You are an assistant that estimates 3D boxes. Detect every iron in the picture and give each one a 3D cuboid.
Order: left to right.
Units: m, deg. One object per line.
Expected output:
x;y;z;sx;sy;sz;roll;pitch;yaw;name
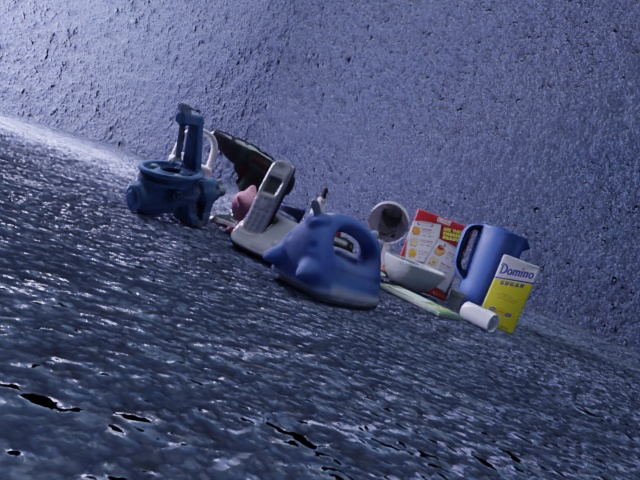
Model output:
0.039;0.026;0.925;0.118;0.141;0.259;24;5;41;iron

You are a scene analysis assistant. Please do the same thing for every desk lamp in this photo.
0.194;-0.016;1.730;0.118;0.213;0.203;21;4;6;desk lamp

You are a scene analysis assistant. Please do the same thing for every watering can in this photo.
-0.295;-0.158;1.277;0.172;0.194;0.101;25;6;42;watering can

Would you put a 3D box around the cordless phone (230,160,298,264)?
-0.068;-0.047;1.037;0.147;0.185;0.094;23;5;25;cordless phone

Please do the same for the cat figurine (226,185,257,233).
-0.148;-0.058;1.251;0.128;0.118;0.067;17;6;-42;cat figurine

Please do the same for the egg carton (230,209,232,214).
-0.170;-0.058;1.478;0.107;0.069;0.150;21;4;4;egg carton

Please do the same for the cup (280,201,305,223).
-0.107;-0.060;1.639;0.092;0.095;0.117;17;5;-40;cup

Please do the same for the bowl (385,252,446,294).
0.236;0.094;1.486;0.167;0.075;0.167;21;4;-1;bowl

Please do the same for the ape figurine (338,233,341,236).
0.040;-0.010;1.735;0.076;0.092;0.077;18;5;-32;ape figurine

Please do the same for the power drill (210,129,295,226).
-0.185;-0.129;1.361;0.229;0.208;0.075;21;4;-2;power drill

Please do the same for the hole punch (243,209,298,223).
-0.104;-0.020;1.165;0.108;0.091;0.101;21;4;0;hole punch

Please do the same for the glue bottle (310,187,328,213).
-0.014;-0.055;1.486;0.037;0.173;0.078;20;4;-9;glue bottle

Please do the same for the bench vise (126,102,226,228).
-0.261;-0.145;1.103;0.121;0.220;0.208;22;4;16;bench vise

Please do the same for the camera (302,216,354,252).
0.012;0.005;1.350;0.137;0.101;0.143;21;4;-5;camera
